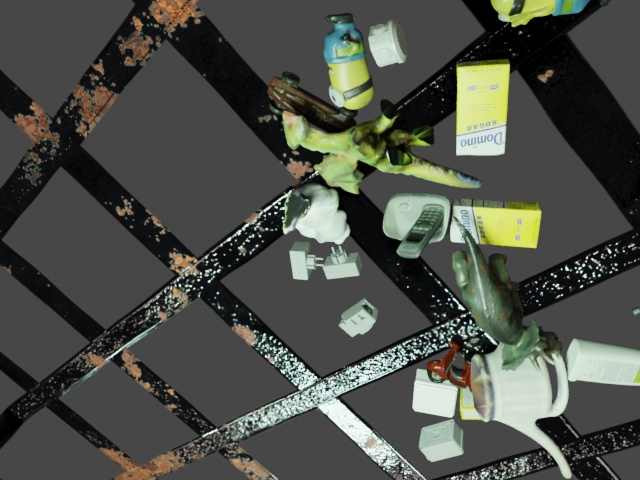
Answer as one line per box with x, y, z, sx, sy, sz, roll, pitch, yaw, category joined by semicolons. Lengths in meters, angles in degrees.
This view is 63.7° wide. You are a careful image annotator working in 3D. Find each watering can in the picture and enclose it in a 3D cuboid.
0.467;0.377;1.191;0.224;0.103;0.350;-5;83;0;watering can

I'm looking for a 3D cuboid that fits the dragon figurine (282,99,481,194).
0.106;-0.160;1.060;0.407;0.124;0.240;27;154;-23;dragon figurine

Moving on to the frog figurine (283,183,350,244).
0.004;-0.059;1.171;0.159;0.125;0.135;11;123;-34;frog figurine
